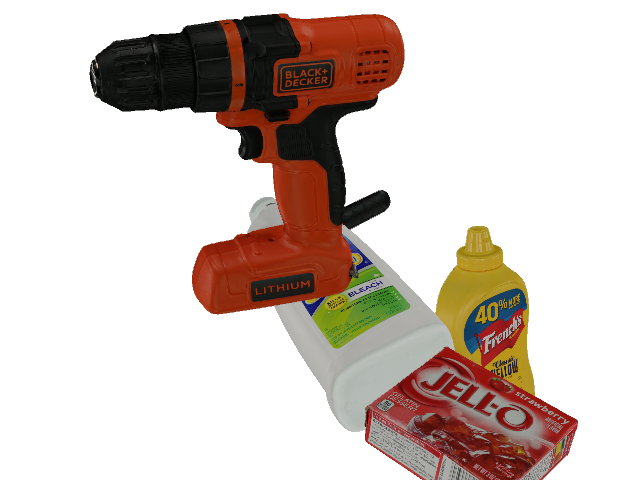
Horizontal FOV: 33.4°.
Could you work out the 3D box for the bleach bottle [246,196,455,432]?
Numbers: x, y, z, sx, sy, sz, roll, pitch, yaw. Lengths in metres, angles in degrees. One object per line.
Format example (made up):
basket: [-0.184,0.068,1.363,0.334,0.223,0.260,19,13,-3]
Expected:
bleach bottle: [0.000,0.037,0.834,0.102,0.068,0.251,-26,38,-14]

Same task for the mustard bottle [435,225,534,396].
mustard bottle: [0.148,0.080,0.967,0.096,0.191,0.058,-17,20,-31]

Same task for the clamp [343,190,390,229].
clamp: [0.004,-0.013,1.199,0.120,0.039,0.171,-3,36,27]

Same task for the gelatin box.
gelatin box: [0.079,0.101,0.571,0.089,0.030,0.073,29,41,32]

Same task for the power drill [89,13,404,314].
power drill: [-0.043,-0.046,0.652,0.184,0.188,0.057,-8,37,-15]
